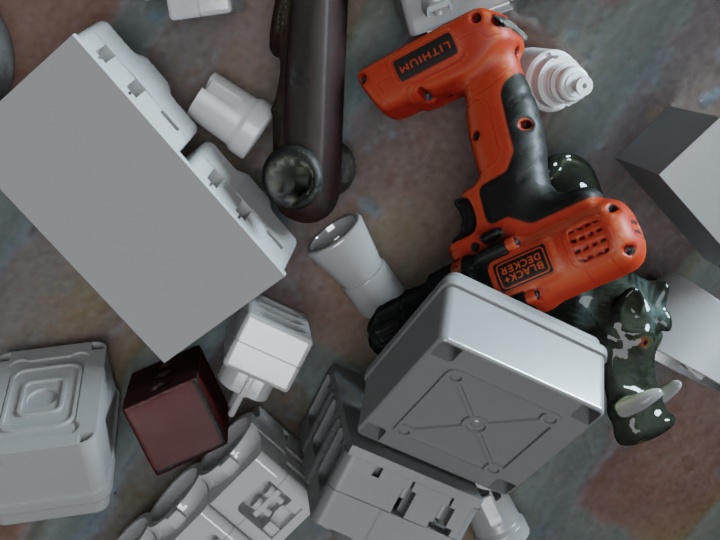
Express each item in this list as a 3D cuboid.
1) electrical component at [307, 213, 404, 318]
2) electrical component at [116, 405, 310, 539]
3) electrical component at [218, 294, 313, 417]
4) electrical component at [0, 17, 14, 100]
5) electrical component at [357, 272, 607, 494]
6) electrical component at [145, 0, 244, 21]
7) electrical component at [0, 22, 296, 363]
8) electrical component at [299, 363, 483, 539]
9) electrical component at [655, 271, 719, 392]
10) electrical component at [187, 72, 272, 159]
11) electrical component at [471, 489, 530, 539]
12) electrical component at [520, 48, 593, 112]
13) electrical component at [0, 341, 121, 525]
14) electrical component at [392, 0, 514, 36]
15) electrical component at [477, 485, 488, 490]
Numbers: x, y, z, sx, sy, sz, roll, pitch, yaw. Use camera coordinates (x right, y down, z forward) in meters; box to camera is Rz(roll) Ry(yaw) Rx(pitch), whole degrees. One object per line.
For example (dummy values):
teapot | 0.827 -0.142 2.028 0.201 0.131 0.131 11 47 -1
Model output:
electrical component | 0.000 0.000 0.730 0.044 0.044 0.065 -36 109 3
electrical component | -0.104 0.172 0.734 0.150 0.089 0.062 -45 104 5
electrical component | -0.071 0.063 0.724 0.047 0.065 0.076 26 99 -11
electrical component | -0.273 -0.129 0.658 0.108 0.060 0.108 -1 104 -6
electrical component | 0.070 0.069 0.630 0.109 0.056 0.108 25 135 -12
electrical component | -0.118 -0.189 0.668 0.077 0.047 0.065 -6 105 6
electrical component | -0.140 -0.049 0.677 0.105 0.060 0.186 -35 105 21
electrical component | 0.013 0.128 0.705 0.089 0.150 0.061 25 100 -11
electrical component | 0.226 0.049 0.739 0.099 0.099 0.064 43 89 -14
electrical component | -0.084 -0.101 0.697 0.046 0.040 0.040 34 98 -7
electrical component | 0.097 0.178 0.785 0.040 0.040 0.046 -26 99 0
electrical component | 0.125 -0.123 0.698 0.040 0.078 0.040 -5 106 -20
electrical component | -0.199 0.103 0.693 0.078 0.113 0.057 -7 121 -5
electrical component | 0.076 -0.198 0.677 0.121 0.078 0.063 -20 127 -1
electrical component | 0.089 0.124 0.762 0.045 0.055 0.045 -1 104 -6
